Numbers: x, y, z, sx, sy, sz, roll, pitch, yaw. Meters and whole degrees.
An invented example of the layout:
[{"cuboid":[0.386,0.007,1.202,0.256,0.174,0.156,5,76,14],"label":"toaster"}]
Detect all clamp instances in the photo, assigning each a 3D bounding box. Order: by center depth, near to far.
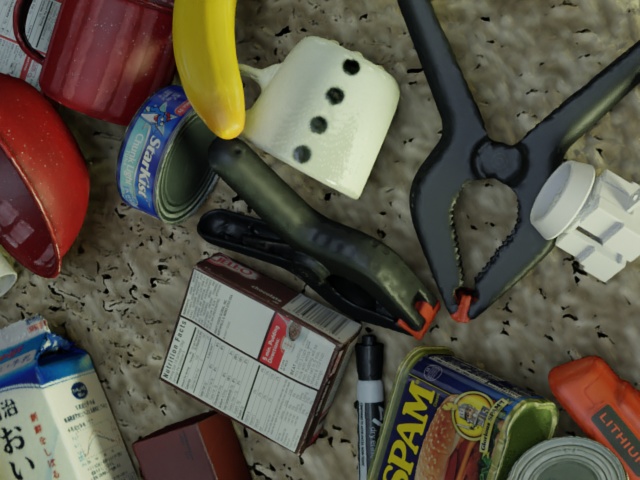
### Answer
[{"cuboid":[0.099,-0.056,0.643,0.164,0.036,0.210,20,100,7],"label":"clamp"},{"cuboid":[-0.004,0.001,0.651,0.171,0.120,0.039,25,70,11],"label":"clamp"}]

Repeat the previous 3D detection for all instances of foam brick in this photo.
[{"cuboid":[-0.080,0.158,0.706,0.053,0.051,0.078,-21,86,17],"label":"foam brick"}]

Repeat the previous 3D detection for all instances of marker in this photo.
[{"cuboid":[0.033,0.121,0.685,0.020,0.020,0.121,-1,92,18],"label":"marker"}]

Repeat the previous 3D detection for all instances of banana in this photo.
[{"cuboid":[-0.054,-0.150,0.645,0.070,0.037,0.197,8,65,19],"label":"banana"}]

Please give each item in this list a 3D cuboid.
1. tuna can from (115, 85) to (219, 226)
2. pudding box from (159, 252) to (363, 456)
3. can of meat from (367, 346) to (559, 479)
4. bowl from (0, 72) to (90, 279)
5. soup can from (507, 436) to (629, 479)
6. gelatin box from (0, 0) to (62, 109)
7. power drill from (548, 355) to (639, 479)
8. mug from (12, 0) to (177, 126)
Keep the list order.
[{"cuboid":[-0.093,-0.055,0.683,0.034,0.086,0.086,24,99,17],"label":"tuna can"},{"cuboid":[-0.041,0.073,0.689,0.113,0.039,0.090,27,114,17],"label":"pudding box"},{"cuboid":[0.084,0.125,0.633,0.084,0.057,0.102,23,101,42],"label":"can of meat"},{"cuboid":[-0.202,-0.055,0.707,0.055,0.162,0.162,-37,78,-27],"label":"bowl"},{"cuboid":[0.147,0.166,0.599,0.069,0.068,0.102,-11,131,18],"label":"soup can"},{"cuboid":[-0.211,-0.141,0.746,0.089,0.030,0.073,23,98,15],"label":"gelatin box"},{"cuboid":[0.224,0.051,0.600,0.188,0.057,0.184,-40,80,16],"label":"power drill"},{"cuboid":[-0.143,-0.128,0.691,0.117,0.093,0.081,21,104,-3],"label":"mug"}]
